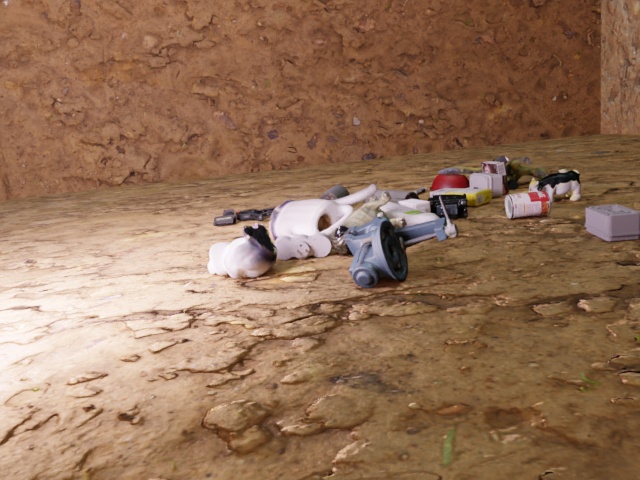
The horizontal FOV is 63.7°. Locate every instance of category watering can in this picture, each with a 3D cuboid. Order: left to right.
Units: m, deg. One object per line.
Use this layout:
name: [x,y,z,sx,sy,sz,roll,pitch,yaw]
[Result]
watering can: [0.004,-0.071,1.408,0.224,0.102,0.354,3,29,34]

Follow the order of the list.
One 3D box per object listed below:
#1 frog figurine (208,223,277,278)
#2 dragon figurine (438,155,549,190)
frog figurine: [-0.178,0.044,1.134,0.158,0.122,0.140,-39,13,18]
dragon figurine: [0.663,-0.255,1.947,0.410,0.121,0.244,6,8,17]
